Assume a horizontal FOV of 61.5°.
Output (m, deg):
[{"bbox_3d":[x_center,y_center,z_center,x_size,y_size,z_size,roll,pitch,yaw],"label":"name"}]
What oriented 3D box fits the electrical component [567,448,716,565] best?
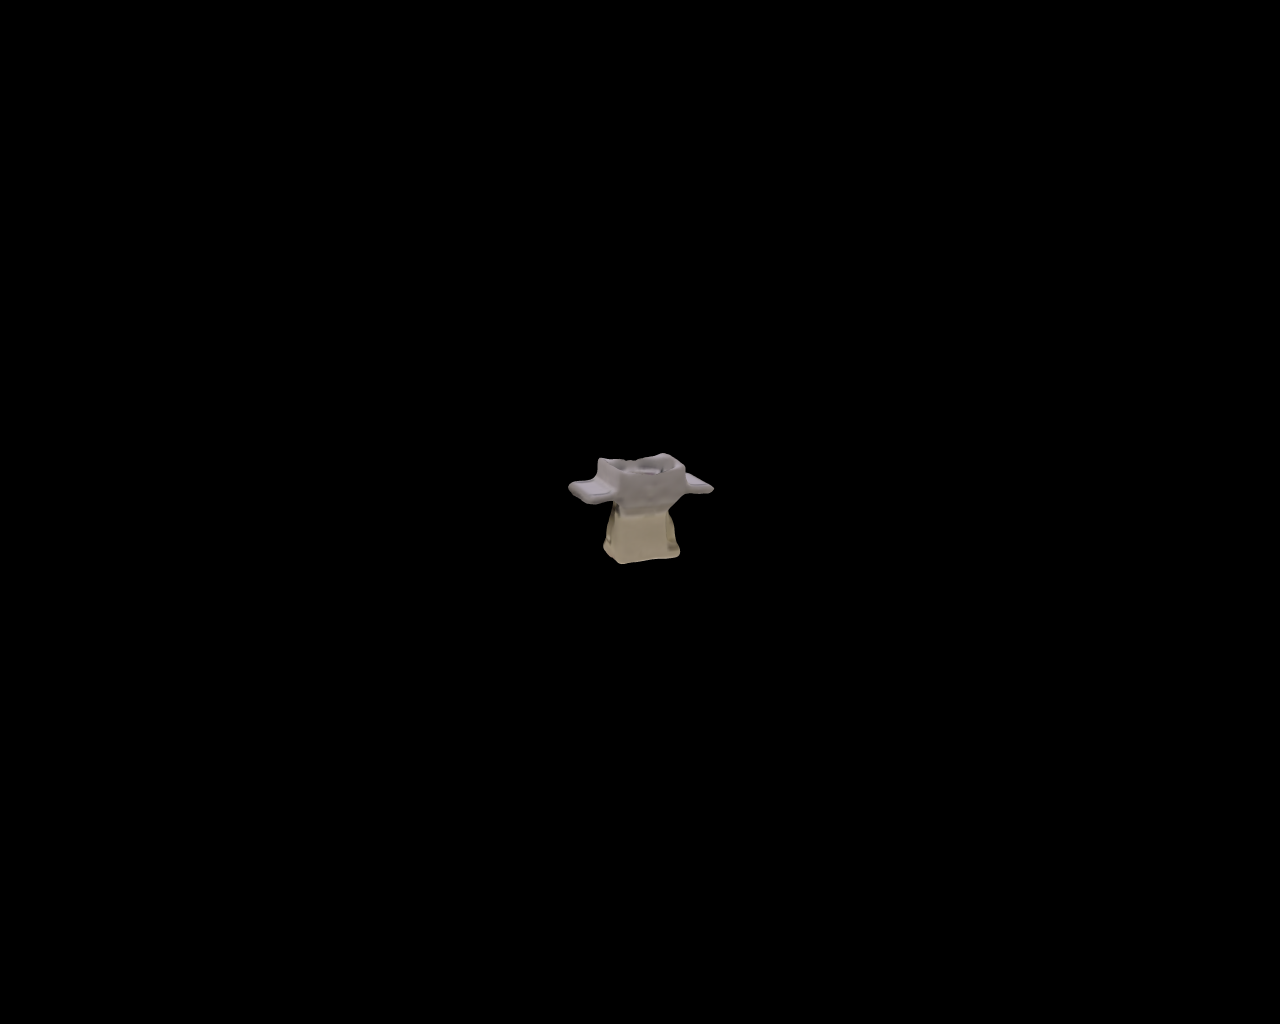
[{"bbox_3d":[0.001,-0.003,0.650,0.081,0.063,0.042,-5,16,-18],"label":"electrical component"}]
